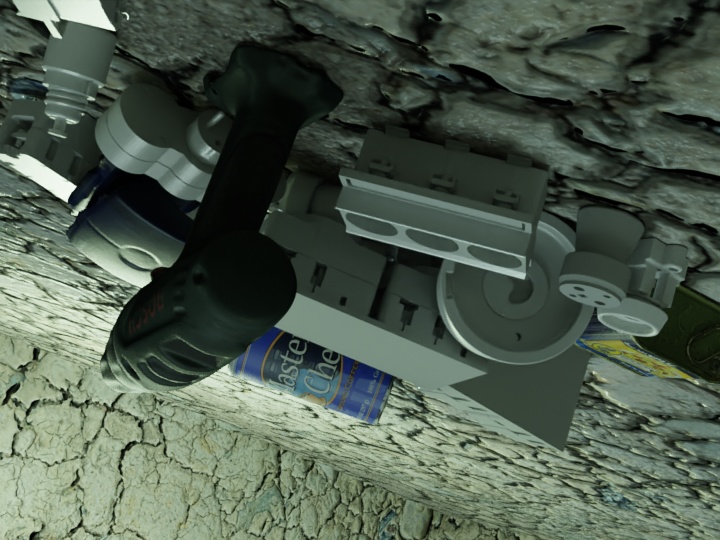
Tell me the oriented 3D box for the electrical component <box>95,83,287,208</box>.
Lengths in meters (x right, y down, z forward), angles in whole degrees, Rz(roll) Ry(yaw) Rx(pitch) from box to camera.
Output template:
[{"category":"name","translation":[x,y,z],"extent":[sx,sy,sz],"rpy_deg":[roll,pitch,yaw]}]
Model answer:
[{"category":"electrical component","translation":[-0.108,-0.088,0.759],"extent":[0.138,0.052,0.074],"rpy_deg":[27,138,-29]}]

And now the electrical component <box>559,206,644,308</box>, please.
[{"category":"electrical component","translation":[0.158,-0.008,0.704],"extent":[0.045,0.055,0.045],"rpy_deg":[18,165,5]}]

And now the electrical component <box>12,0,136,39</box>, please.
[{"category":"electrical component","translation":[-0.157,-0.160,0.579],"extent":[0.064,0.042,0.081],"rpy_deg":[15,165,7]}]

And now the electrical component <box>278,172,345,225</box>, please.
[{"category":"electrical component","translation":[-0.029,-0.048,0.813],"extent":[0.055,0.045,0.045],"rpy_deg":[16,165,11]}]

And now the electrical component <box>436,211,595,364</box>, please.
[{"category":"electrical component","translation":[0.105,0.014,0.756],"extent":[0.108,0.108,0.060],"rpy_deg":[20,171,-2]}]

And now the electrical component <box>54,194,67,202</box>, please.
[{"category":"electrical component","translation":[-0.243,-0.074,0.984],"extent":[0.055,0.048,0.066],"rpy_deg":[32,162,-16]}]

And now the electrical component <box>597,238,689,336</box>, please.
[{"category":"electrical component","translation":[0.190,0.012,0.736],"extent":[0.048,0.055,0.066],"rpy_deg":[27,163,-28]}]

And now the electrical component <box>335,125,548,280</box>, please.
[{"category":"electrical component","translation":[0.054,-0.045,0.685],"extent":[0.121,0.063,0.078],"rpy_deg":[15,165,13]}]

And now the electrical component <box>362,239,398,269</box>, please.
[{"category":"electrical component","translation":[0.000,0.000,0.949],"extent":[0.077,0.043,0.079],"rpy_deg":[11,163,28]}]

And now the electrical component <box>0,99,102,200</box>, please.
[{"category":"electrical component","translation":[-0.243,-0.099,0.872],"extent":[0.050,0.055,0.089],"rpy_deg":[9,162,33]}]

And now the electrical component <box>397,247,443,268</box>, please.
[{"category":"electrical component","translation":[0.063,-0.009,0.842],"extent":[0.062,0.048,0.048],"rpy_deg":[2,159,30]}]

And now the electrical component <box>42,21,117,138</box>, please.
[{"category":"electrical component","translation":[-0.182,-0.123,0.682],"extent":[0.040,0.078,0.040],"rpy_deg":[15,179,0]}]

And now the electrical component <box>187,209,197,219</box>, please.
[{"category":"electrical component","translation":[-0.138,-0.036,0.954],"extent":[0.096,0.061,0.062],"rpy_deg":[7,161,38]}]

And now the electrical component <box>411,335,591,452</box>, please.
[{"category":"electrical component","translation":[0.124,0.081,0.964],"extent":[0.060,0.105,0.186],"rpy_deg":[4,159,45]}]

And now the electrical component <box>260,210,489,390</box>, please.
[{"category":"electrical component","translation":[0.001,0.023,0.812],"extent":[0.186,0.060,0.105],"rpy_deg":[24,160,-13]}]
